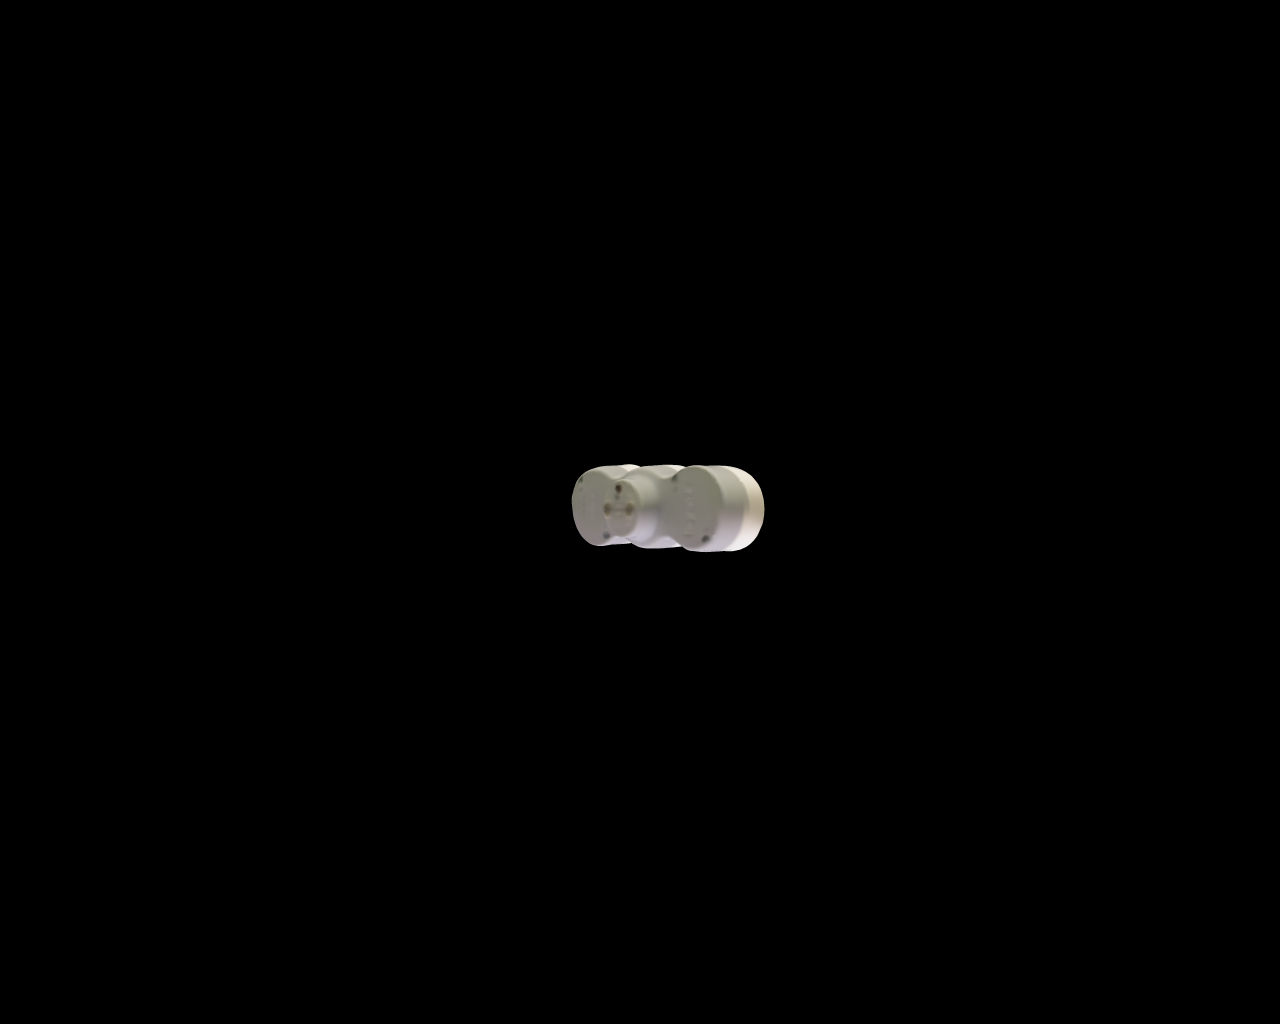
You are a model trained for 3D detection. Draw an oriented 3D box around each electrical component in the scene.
[{"bbox_3d":[0.001,-0.003,0.650,0.074,0.052,0.138,-2,3,-43],"label":"electrical component"}]
